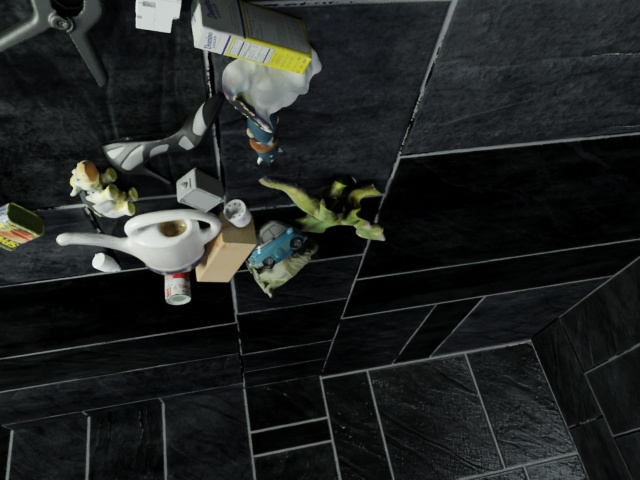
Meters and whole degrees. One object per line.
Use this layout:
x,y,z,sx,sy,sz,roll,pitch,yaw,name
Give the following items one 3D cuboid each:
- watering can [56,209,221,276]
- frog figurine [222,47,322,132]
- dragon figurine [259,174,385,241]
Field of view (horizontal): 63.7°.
-0.402,0.004,1.210,0.348,0.106,0.219,-10,152,-8,watering can
-0.083,-0.279,0.874,0.160,0.124,0.135,-53,135,-3,frog figurine
0.004,-0.064,1.281,0.409,0.125,0.239,13,151,-24,dragon figurine
